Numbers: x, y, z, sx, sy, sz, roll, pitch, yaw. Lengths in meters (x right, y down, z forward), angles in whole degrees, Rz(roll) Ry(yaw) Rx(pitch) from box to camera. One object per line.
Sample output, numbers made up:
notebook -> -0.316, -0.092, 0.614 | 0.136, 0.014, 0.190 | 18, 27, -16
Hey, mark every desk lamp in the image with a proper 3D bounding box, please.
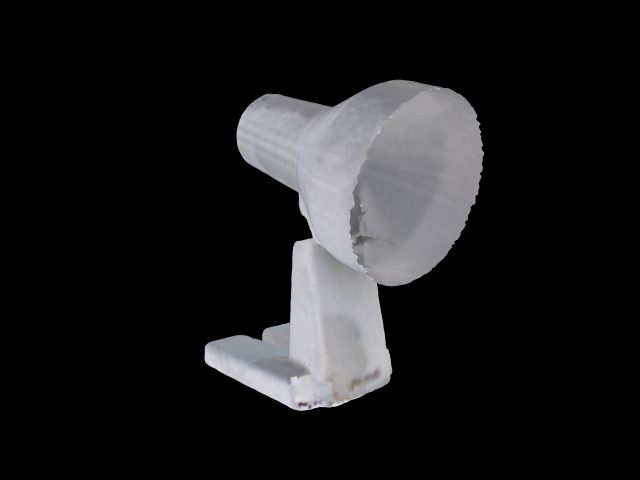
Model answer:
desk lamp -> 0.004, 0.001, 0.400 | 0.118, 0.213, 0.202 | -6, 9, -42
